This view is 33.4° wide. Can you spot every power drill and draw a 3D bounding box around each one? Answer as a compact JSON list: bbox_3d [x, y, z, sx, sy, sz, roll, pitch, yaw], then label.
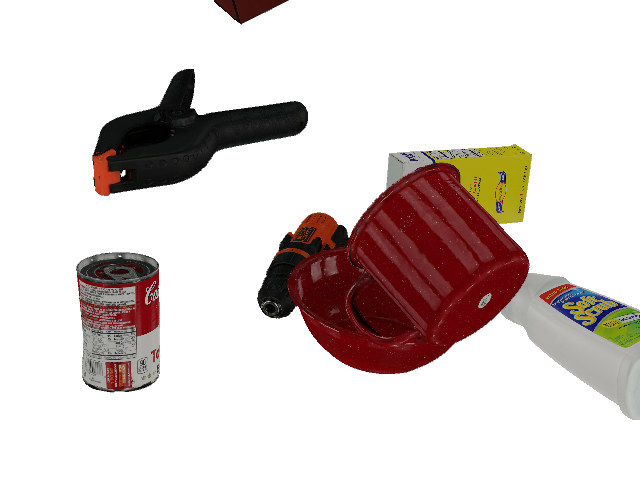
[{"bbox_3d":[0.041,0.030,1.120,0.188,0.057,0.184,6,31,16],"label":"power drill"}]

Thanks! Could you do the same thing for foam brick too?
[{"bbox_3d":[-0.057,-0.238,0.942,0.078,0.051,0.053,-31,47,-15],"label":"foam brick"}]

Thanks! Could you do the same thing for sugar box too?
[{"bbox_3d":[0.167,-0.063,1.303,0.176,0.093,0.048,-7,24,-22],"label":"sugar box"}]

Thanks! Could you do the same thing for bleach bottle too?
[{"bbox_3d":[0.250,0.086,1.045,0.102,0.068,0.251,-15,23,-25],"label":"bleach bottle"}]

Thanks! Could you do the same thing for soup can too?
[{"bbox_3d":[-0.170,0.069,0.901,0.068,0.102,0.068,2,19,-1],"label":"soup can"}]

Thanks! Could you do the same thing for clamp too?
[{"bbox_3d":[-0.105,-0.081,0.764,0.120,0.039,0.171,21,33,37],"label":"clamp"}]

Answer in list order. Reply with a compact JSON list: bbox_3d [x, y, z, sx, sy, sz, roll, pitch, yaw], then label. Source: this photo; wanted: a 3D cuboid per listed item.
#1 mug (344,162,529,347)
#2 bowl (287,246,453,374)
[{"bbox_3d":[0.068,0.020,0.676,0.117,0.081,0.093,-41,-27,2],"label":"mug"},{"bbox_3d":[0.051,0.064,0.896,0.162,0.055,0.162,5,27,-2],"label":"bowl"}]
